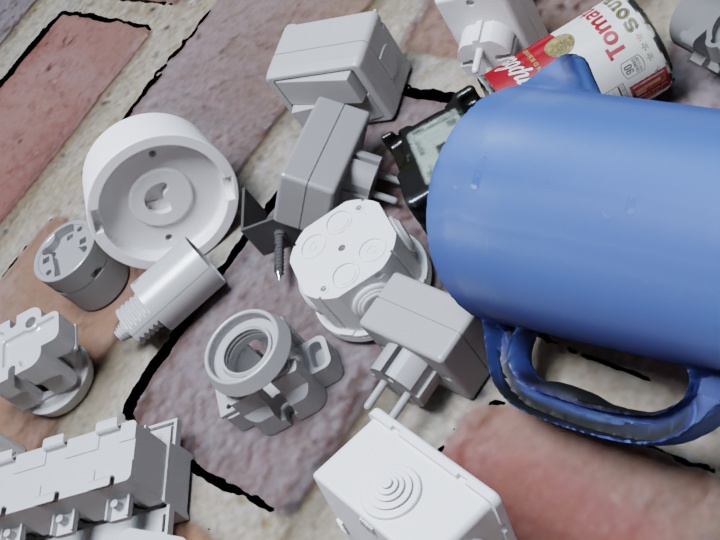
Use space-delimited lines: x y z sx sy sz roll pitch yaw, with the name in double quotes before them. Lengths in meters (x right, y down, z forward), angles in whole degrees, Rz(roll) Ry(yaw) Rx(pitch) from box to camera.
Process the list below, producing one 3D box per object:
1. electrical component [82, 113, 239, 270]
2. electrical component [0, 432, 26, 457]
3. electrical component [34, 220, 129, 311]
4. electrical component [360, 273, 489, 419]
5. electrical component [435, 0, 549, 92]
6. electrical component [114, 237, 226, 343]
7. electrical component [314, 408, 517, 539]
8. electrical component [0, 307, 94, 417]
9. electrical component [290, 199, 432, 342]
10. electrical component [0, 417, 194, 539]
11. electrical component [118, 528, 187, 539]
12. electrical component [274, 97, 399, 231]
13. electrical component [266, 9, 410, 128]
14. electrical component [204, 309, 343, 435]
"electrical component" -0.148 -0.061 0.777 0.108 0.108 0.060 -37 39 2
"electrical component" -0.282 0.134 0.754 0.081 0.042 0.063 -38 44 0
"electrical component" -0.208 -0.002 0.807 0.055 0.047 0.055 -17 49 21
"electrical component" 0.031 0.052 0.615 0.066 0.047 0.076 23 71 41
"electrical component" 0.086 -0.152 0.712 0.047 0.083 0.075 -5 55 30
"electrical component" -0.138 0.020 0.749 0.081 0.043 0.043 -42 45 -2
"electrical component" 0.030 0.128 0.523 0.048 0.099 0.100 -40 44 -19
"electrical component" -0.226 0.068 0.758 0.078 0.057 0.058 -27 47 12
"electrical component" 0.000 0.000 0.672 0.080 0.051 0.080 -17 49 21
"electrical component" -0.173 0.136 0.668 0.121 0.063 0.078 -18 49 20
"electrical component" -0.074 0.194 0.562 0.150 0.061 0.089 0 57 32
"electrical component" -0.008 -0.064 0.726 0.076 0.047 0.083 19 50 4
"electrical component" -0.022 -0.141 0.786 0.096 0.061 0.061 -2 56 31
"electrical component" -0.059 0.060 0.659 0.078 0.057 0.058 -29 46 10
